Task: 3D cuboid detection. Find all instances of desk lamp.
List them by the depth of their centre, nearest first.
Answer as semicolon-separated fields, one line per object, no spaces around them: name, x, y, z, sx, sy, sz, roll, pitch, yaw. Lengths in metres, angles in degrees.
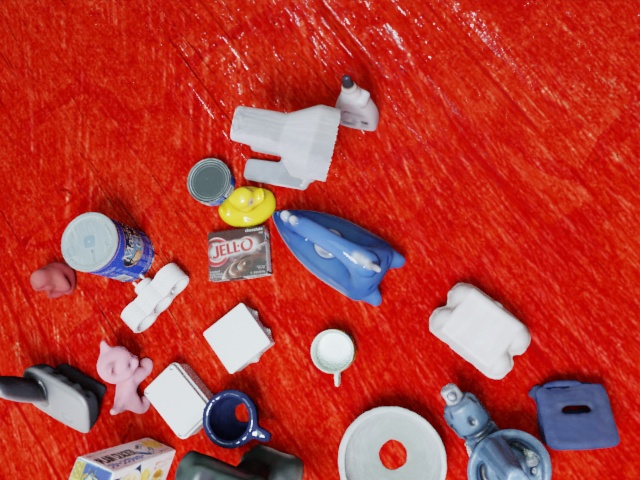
desk lamp;-0.054;-0.157;0.968;0.203;0.214;0.118;10;80;12

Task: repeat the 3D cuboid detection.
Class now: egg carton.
egg carton;0.258;0.145;0.926;0.150;0.069;0.107;37;87;15

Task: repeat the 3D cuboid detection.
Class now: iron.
iron;0.009;0.003;0.962;0.258;0.141;0.119;30;85;14

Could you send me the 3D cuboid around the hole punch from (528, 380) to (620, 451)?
hole punch;0.382;0.264;0.869;0.108;0.091;0.101;-7;77;9

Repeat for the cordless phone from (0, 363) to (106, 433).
cordless phone;-0.468;0.270;0.970;0.147;0.185;0.094;20;83;14

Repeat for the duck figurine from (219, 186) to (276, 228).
duck figurine;-0.138;-0.067;1.031;0.104;0.086;0.077;-15;76;7

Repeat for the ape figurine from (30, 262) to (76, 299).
ape figurine;-0.502;0.075;1.063;0.077;0.092;0.076;24;84;14

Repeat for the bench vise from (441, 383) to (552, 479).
bench vise;0.241;0.309;0.818;0.207;0.220;0.121;35;86;15

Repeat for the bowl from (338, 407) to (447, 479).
bowl;0.115;0.347;0.908;0.167;0.075;0.167;-2;78;10

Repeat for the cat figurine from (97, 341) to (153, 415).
cat figurine;-0.345;0.239;0.989;0.067;0.118;0.128;-3;78;10

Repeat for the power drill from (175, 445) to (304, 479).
power drill;-0.093;0.375;0.870;0.229;0.208;0.076;14;81;13

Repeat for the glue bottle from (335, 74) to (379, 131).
glue bottle;0.058;-0.240;0.986;0.078;0.173;0.037;15;82;13

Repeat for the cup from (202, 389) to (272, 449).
cup;-0.125;0.298;0.950;0.117;0.095;0.092;21;83;14
